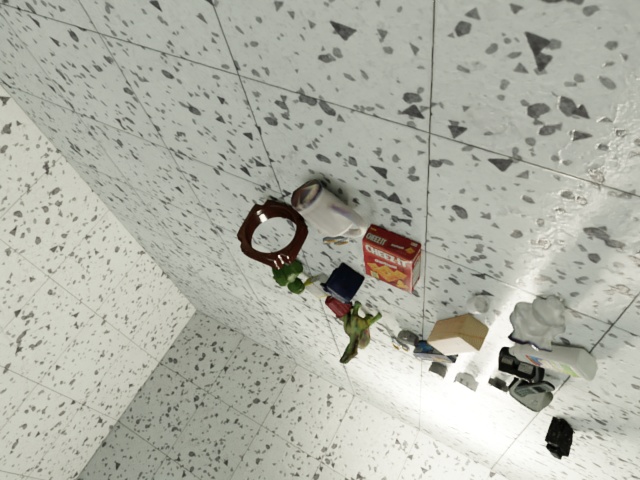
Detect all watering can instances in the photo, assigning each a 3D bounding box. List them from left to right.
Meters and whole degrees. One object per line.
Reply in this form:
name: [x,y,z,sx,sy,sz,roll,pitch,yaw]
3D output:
watering can: [0.005,-0.077,1.526,0.222,0.105,0.347,38,165,-19]

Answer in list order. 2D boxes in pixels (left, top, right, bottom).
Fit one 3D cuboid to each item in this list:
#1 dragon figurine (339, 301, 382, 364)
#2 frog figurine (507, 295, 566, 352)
dragon figurine: [0.126,0.392,2.126,0.122,0.247,0.404,31,155,-9]
frog figurine: [0.582,0.202,1.365,0.139,0.124,0.156,28,121,30]
